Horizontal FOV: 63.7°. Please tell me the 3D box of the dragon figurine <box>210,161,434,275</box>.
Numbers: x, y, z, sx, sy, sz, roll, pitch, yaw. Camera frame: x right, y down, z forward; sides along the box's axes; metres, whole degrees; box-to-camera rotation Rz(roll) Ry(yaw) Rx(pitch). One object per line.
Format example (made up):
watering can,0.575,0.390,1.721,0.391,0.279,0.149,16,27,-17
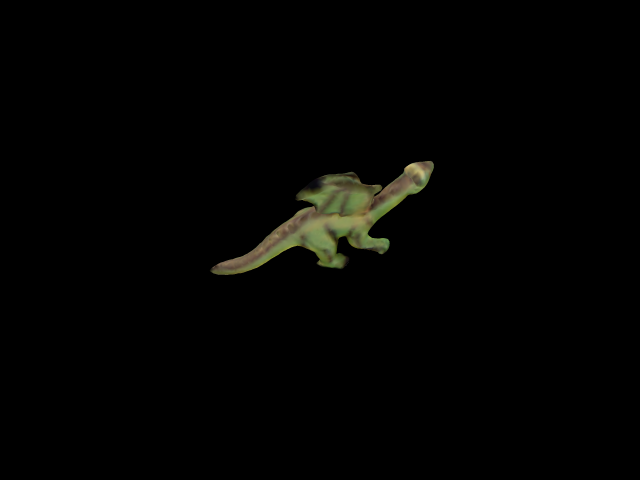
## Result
dragon figurine,0.003,-0.043,0.850,0.411,0.124,0.238,-18,-27,-10
